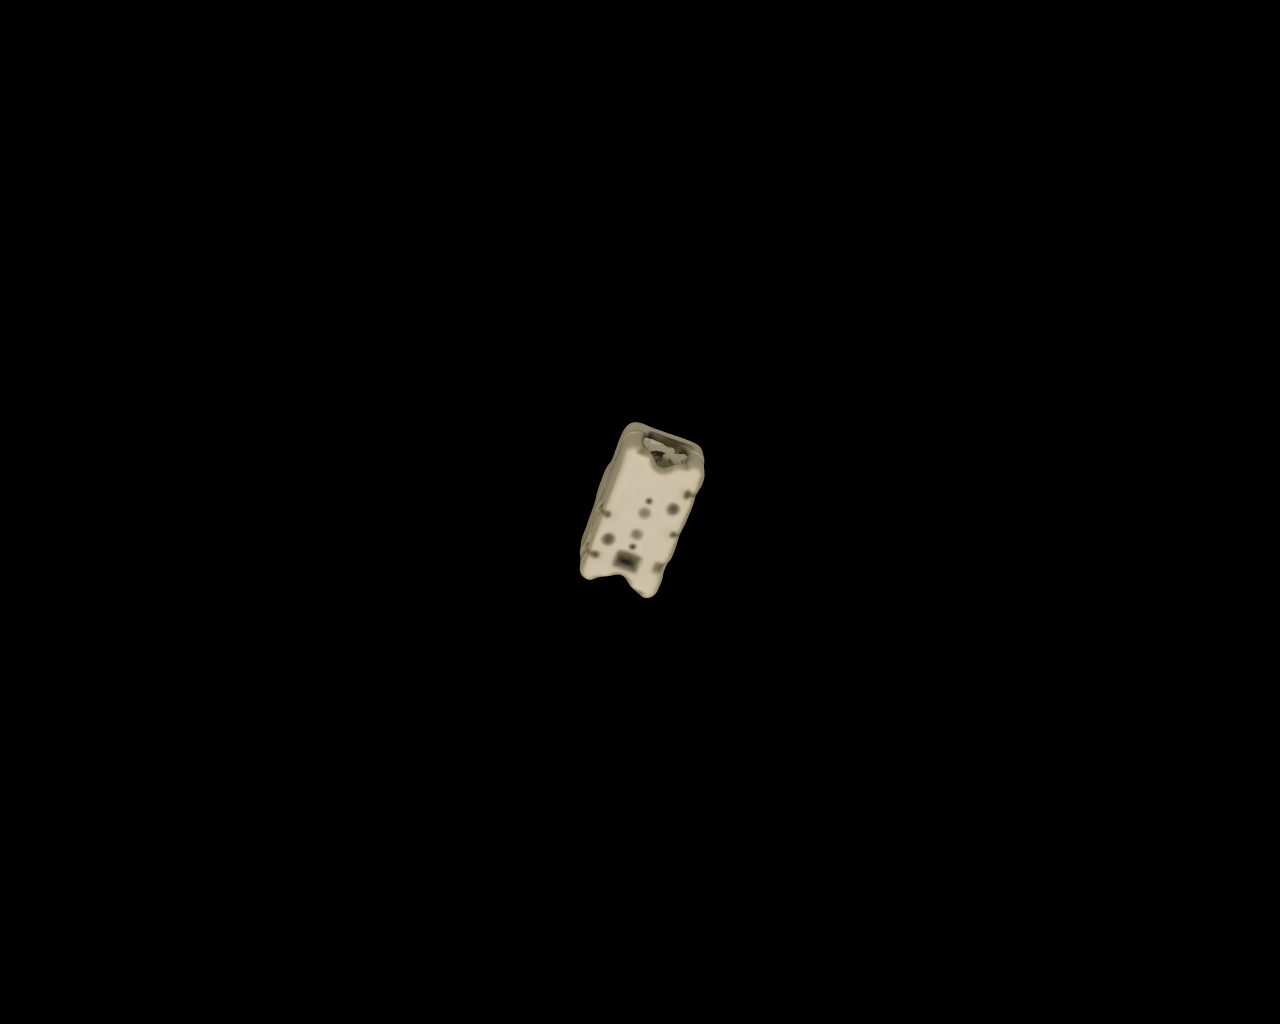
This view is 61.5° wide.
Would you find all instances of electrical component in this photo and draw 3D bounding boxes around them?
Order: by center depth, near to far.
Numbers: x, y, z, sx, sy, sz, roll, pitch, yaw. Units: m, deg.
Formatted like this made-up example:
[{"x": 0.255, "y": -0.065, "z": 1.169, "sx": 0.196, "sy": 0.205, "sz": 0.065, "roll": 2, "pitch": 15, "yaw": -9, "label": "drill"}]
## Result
[{"x": 0.001, "y": -0.003, "z": 0.650, "sx": 0.050, "sy": 0.089, "sz": 0.056, "roll": 19, "pitch": 20, "yaw": -7, "label": "electrical component"}]
